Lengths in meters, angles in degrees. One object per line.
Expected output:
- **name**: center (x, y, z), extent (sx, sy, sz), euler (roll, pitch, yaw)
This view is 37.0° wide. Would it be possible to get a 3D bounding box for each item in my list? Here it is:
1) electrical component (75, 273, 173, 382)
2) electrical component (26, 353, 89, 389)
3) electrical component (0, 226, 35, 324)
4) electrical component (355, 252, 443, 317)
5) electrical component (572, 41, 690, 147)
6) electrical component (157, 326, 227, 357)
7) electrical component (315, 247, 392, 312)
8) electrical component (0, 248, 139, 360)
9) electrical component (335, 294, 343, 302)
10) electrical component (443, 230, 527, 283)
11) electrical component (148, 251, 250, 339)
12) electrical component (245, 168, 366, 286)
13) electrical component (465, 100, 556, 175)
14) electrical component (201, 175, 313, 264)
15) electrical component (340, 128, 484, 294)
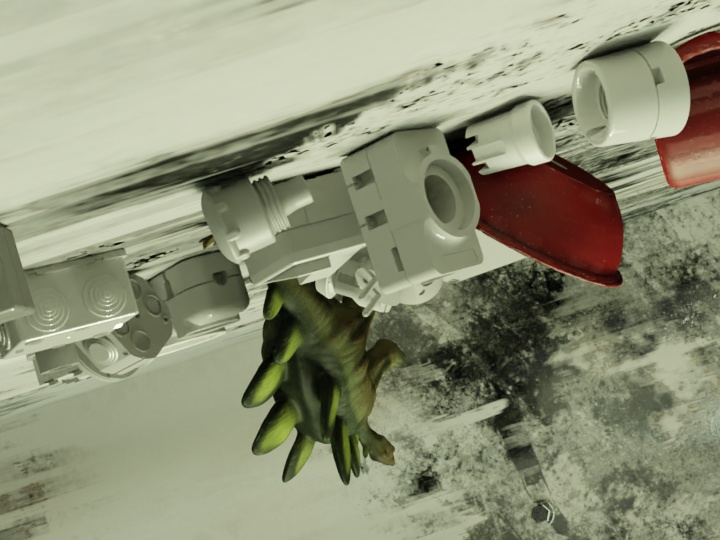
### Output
- **electrical component**: center (-0.195, 0.045, 0.864), extent (0.051, 0.080, 0.080), euler (-27, 172, 32)
- **electrical component**: center (-0.245, 0.061, 0.956), extent (0.121, 0.063, 0.079), euler (-21, 174, 39)
- **electrical component**: center (-0.216, 0.013, 0.563), extent (0.083, 0.047, 0.075), euler (-18, 176, -3)
- **electrical component**: center (0.024, -0.002, 0.737), extent (0.079, 0.044, 0.077), euler (-52, 152, -26)
- **electrical component**: center (0.153, -0.099, 0.615), extent (0.047, 0.055, 0.055), euler (-13, 175, -11)
- **electrical component**: center (-0.189, 0.047, 1.031), extent (0.108, 0.060, 0.108), euler (-18, 176, -1)
- **electrical component**: center (0.000, 0.000, 0.854), extent (0.057, 0.058, 0.078), euler (16, -179, 12)
- **electrical component**: center (-0.212, 0.026, 0.761), extent (0.100, 0.048, 0.100), euler (-15, 174, -29)
- **electrical component**: center (0.030, -0.016, 1.105), extent (0.150, 0.061, 0.089), euler (-18, 177, 1)
- **electrical component**: center (0.085, -0.038, 0.906), extent (0.109, 0.056, 0.109), euler (-21, 155, 37)
- **electrical component**: center (-0.141, 0.024, 0.943), extent (0.054, 0.059, 0.095), euler (-15, 175, -36)
- **electrical component**: center (-0.042, -0.023, 0.729), extent (0.062, 0.061, 0.096), euler (-16, 175, -26)
- **electrical component**: center (0.096, -0.083, 0.686), extent (0.046, 0.040, 0.040), euler (-15, 178, 31)
- **electrical component**: center (-0.059, -0.035, 0.629), extent (0.062, 0.048, 0.048), euler (-24, 176, -5)
- **electrical component**: center (0.035, -0.038, 0.664), extent (0.056, 0.089, 0.050), euler (-22, 174, 43)
